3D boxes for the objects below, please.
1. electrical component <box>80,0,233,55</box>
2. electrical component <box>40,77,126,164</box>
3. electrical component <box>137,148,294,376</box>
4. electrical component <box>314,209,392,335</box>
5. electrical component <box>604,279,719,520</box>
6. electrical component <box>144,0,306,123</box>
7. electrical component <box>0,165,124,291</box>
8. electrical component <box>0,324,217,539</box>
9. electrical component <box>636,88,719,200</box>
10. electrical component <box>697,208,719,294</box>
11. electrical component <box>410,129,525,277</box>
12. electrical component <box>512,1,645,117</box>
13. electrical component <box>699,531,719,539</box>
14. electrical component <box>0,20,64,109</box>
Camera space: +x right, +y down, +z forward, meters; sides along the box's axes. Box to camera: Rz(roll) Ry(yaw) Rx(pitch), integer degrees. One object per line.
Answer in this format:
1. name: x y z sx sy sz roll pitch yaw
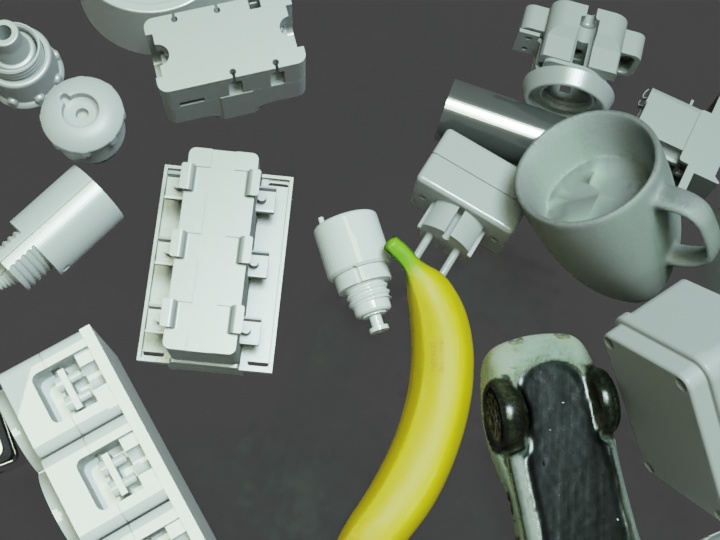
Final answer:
1. electrical component: -0.130 -0.198 0.681 0.108 0.060 0.108 1 75 -3
2. electrical component: -0.163 -0.084 0.647 0.048 0.062 0.048 1 74 -3
3. electrical component: -0.084 -0.005 0.629 0.079 0.063 0.121 6 74 -1
4. electrical component: 0.000 0.000 0.644 0.040 0.040 0.078 -16 77 -7
5. electrical component: 0.189 0.072 0.591 0.057 0.078 0.113 -31 118 -14
6. electrical component: -0.082 -0.129 0.667 0.089 0.055 0.050 -14 76 -7
7. electrical component: -0.185 -0.019 0.638 0.043 0.043 0.081 43 77 9
8. electrical component: -0.132 0.117 0.579 0.062 0.089 0.150 -29 78 -10
9. electrical component: 0.198 -0.079 0.675 0.064 0.042 0.081 27 74 6
10. electrical component: 0.244 -0.004 0.600 0.062 0.150 0.089 12 74 1
11. electrical component: 0.060 -0.032 0.652 0.066 0.047 0.076 31 75 5
12. electrical component: 0.134 -0.128 0.678 0.078 0.058 0.057 16 71 1
13. electrical component: 0.219 0.173 0.596 0.096 0.061 0.061 -21 77 -8
14. electrical component: -0.210 -0.130 0.657 0.048 0.062 0.048 1 74 -3
